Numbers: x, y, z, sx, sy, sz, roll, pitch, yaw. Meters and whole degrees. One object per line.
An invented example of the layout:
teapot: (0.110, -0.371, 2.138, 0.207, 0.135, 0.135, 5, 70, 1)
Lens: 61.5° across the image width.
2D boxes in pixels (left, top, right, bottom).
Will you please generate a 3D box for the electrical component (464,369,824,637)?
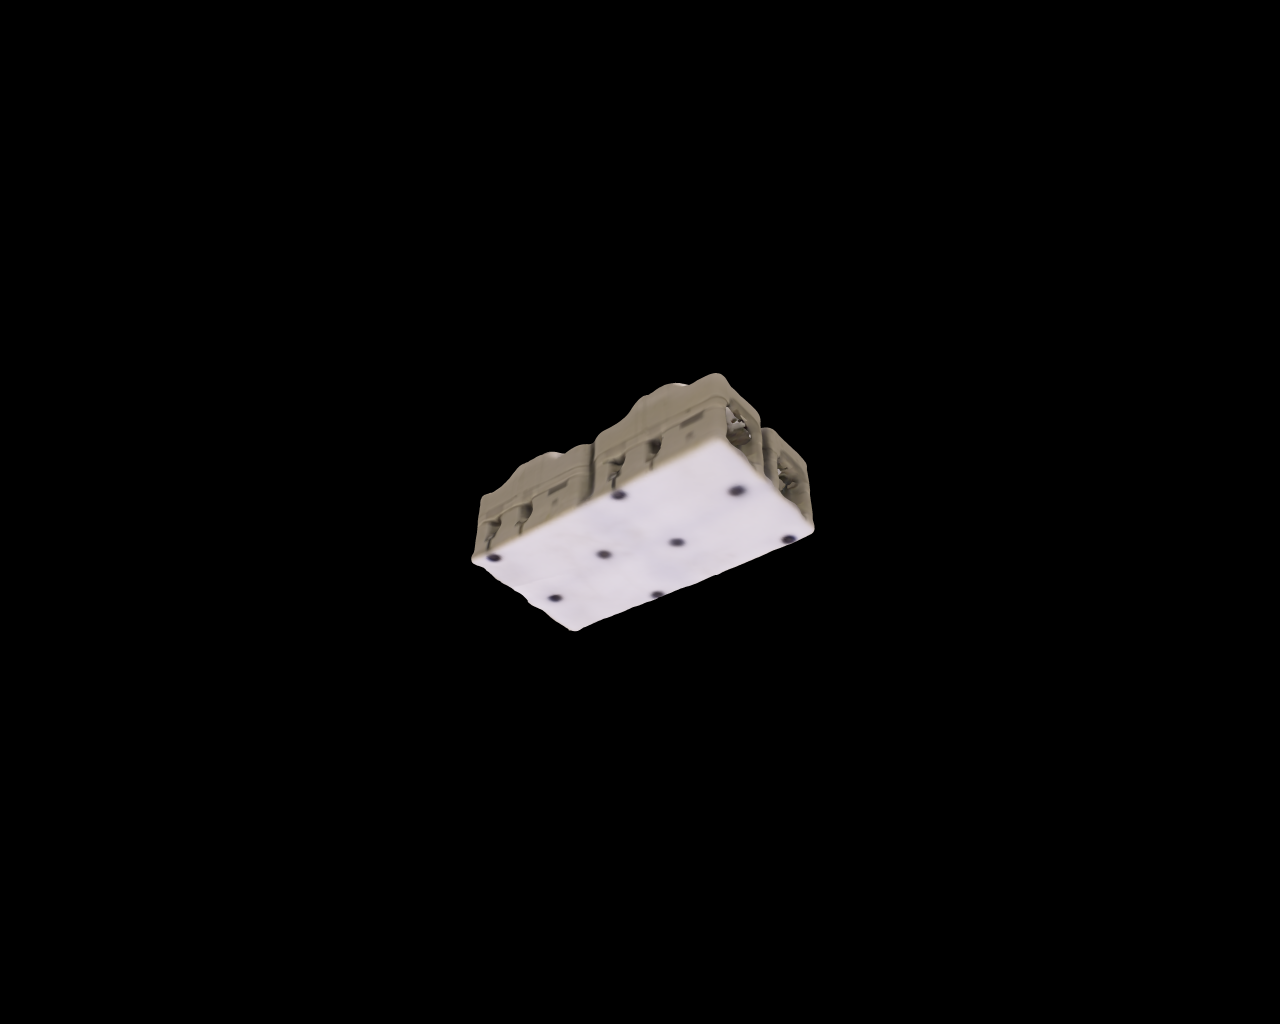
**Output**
electrical component: (0.001, -0.003, 0.650, 0.186, 0.060, 0.105, -25, -45, 28)
